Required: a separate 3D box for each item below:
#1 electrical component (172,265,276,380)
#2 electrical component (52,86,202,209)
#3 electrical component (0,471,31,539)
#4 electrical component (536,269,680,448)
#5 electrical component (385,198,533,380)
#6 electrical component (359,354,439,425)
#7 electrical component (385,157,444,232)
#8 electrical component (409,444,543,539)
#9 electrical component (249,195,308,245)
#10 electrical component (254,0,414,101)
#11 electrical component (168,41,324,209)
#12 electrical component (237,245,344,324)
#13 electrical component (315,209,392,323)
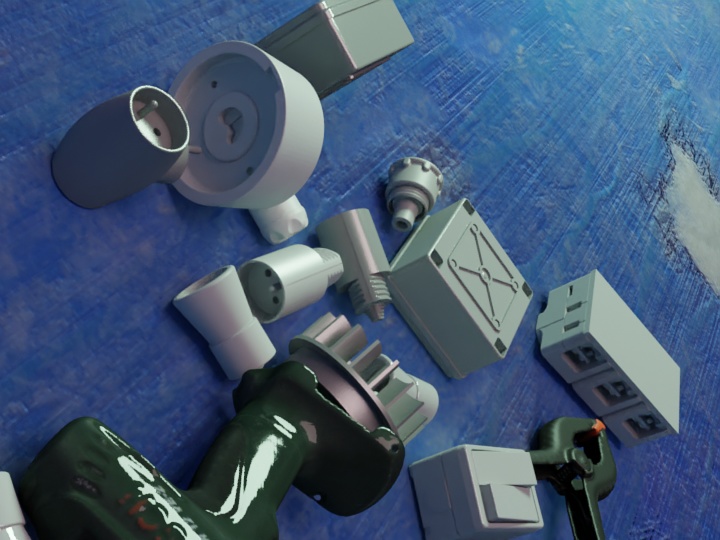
[{"bbox_3d":[-0.082,0.035,0.674,0.065,0.044,0.044,60,34,-11],"label":"electrical component"},{"bbox_3d":[-0.131,-0.071,0.650,0.079,0.077,0.043,0,67,-52],"label":"electrical component"},{"bbox_3d":[-0.171,0.127,0.498,0.044,0.044,0.065,-5,66,-53],"label":"electrical component"},{"bbox_3d":[0.239,0.088,1.030,0.150,0.062,0.089,46,38,-22],"label":"electrical component"},{"bbox_3d":[0.082,0.014,0.883,0.108,0.056,0.108,53,35,-12],"label":"electrical component"},{"bbox_3d":[0.026,0.090,0.776,0.065,0.044,0.044,29,46,-45],"label":"electrical component"},{"bbox_3d":[0.041,-0.059,0.894,0.048,0.048,0.062,42,46,-27],"label":"electrical component"},{"bbox_3d":[0.093,0.165,0.791,0.096,0.061,0.061,15,56,-47],"label":"electrical component"},{"bbox_3d":[-0.064,-0.050,0.760,0.061,0.035,0.035,59,35,0],"label":"electrical component"},{"bbox_3d":[-0.031,-0.162,0.813,0.056,0.109,0.109,61,34,-7],"label":"electrical component"},{"bbox_3d":[-0.074,-0.091,0.716,0.060,0.108,0.108,10,59,-56],"label":"electrical component"},{"bbox_3d":[-0.045,0.006,0.738,0.081,0.043,0.043,-23,86,-55],"label":"electrical component"},{"bbox_3d":[0.000,0.000,0.800,0.043,0.043,0.081,-4,70,-53],"label":"electrical component"}]
